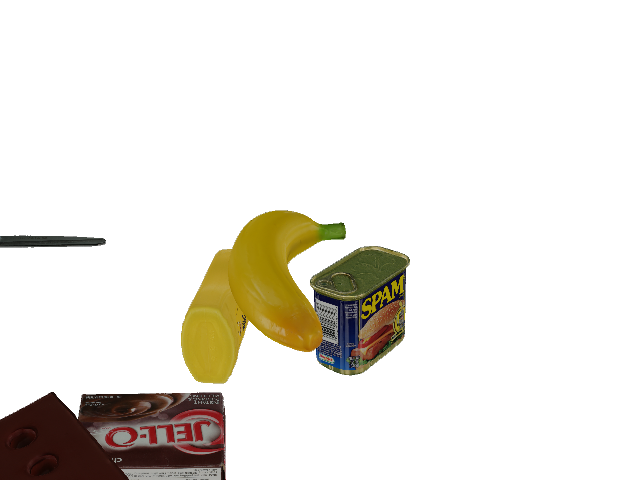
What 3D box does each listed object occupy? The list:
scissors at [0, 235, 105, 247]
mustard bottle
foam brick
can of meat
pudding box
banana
[{"bbox_3d":[-0.288,0.008,0.875,0.202,0.016,0.096,6,23,6],"label":"scissors"},{"bbox_3d":[-0.101,0.064,1.160,0.058,0.096,0.191,1,29,8],"label":"mustard bottle"},{"bbox_3d":[-0.125,0.121,0.500,0.052,0.051,0.078,-29,43,-28],"label":"foam brick"},{"bbox_3d":[0.037,0.064,0.981,0.058,0.084,0.101,17,31,33],"label":"can of meat"},{"bbox_3d":[-0.128,0.154,0.804,0.113,0.039,0.090,-2,26,-5],"label":"pudding box"},{"bbox_3d":[-0.025,0.016,0.673,0.069,0.037,0.197,-1,21,6],"label":"banana"}]
